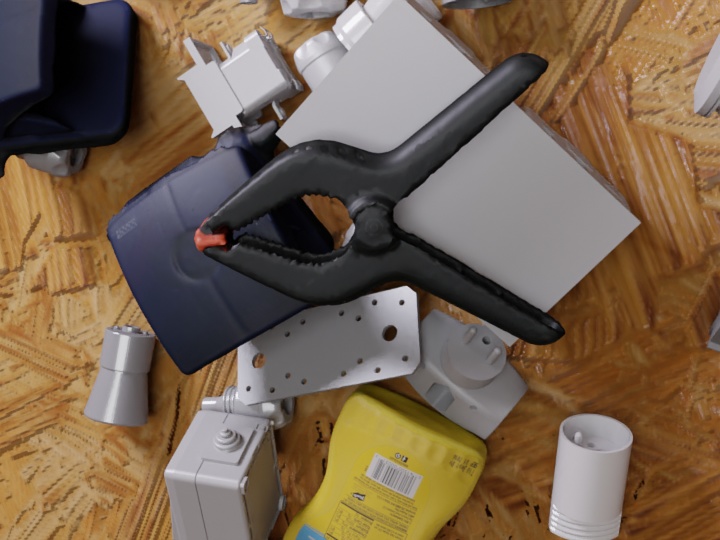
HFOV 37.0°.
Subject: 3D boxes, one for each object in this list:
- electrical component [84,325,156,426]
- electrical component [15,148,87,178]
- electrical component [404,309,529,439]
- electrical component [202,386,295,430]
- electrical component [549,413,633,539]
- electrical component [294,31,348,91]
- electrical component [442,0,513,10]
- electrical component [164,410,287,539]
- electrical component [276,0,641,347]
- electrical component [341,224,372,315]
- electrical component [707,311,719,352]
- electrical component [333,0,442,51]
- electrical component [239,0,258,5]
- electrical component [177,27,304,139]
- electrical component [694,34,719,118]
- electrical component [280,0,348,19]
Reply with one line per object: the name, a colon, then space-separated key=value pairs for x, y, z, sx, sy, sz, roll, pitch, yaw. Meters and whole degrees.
electrical component: x=-0.163 y=0.071 z=0.743 sx=0.044 sy=0.044 sz=0.065 roll=11 pitch=93 yaw=14
electrical component: x=-0.224 y=-0.087 z=0.748 sx=0.061 sy=0.035 sz=0.035 roll=17 pitch=99 yaw=15
electrical component: x=0.066 y=0.058 z=0.662 sx=0.077 sy=0.079 sz=0.043 roll=40 pitch=63 yaw=9
electrical component: x=-0.077 y=0.091 z=0.724 sx=0.061 sy=0.035 sz=0.035 roll=-4 pitch=94 yaw=19
electrical component: x=0.141 y=0.134 z=0.661 sx=0.043 sy=0.043 sz=0.081 roll=8 pitch=115 yaw=15
electrical component: x=-0.014 y=-0.120 z=0.688 sx=0.035 sy=0.035 sz=0.061 roll=-32 pitch=89 yaw=16
electrical component: x=0.069 y=-0.203 z=0.652 sx=0.043 sy=0.043 sz=0.081 roll=-3 pitch=94 yaw=16
electrical component: x=-0.090 y=0.137 z=0.699 sx=0.061 sy=0.061 sz=0.096 roll=6 pitch=127 yaw=15
electrical component: x=0.059 y=-0.061 z=0.640 sx=0.186 sy=0.060 sz=0.105 roll=42 pitch=108 yaw=-6
electrical component: x=0.000 y=0.000 z=0.694 sx=0.035 sy=0.035 sz=0.061 roll=26 pitch=104 yaw=12
electrical component: x=0.269 y=0.031 z=0.605 sx=0.121 sy=0.078 sz=0.063 roll=21 pitch=71 yaw=13
electrical component: x=0.017 y=-0.155 z=0.670 sx=0.055 sy=0.045 sz=0.045 roll=-41 pitch=84 yaw=15
electrical component: x=-0.072 y=-0.211 z=0.692 sx=0.040 sy=0.040 sz=0.078 roll=1 pitch=96 yaw=15
electrical component: x=-0.075 y=-0.121 z=0.701 sx=0.064 sy=0.042 sz=0.081 roll=-32 pitch=87 yaw=12
electrical component: x=0.224 y=-0.116 z=0.600 sx=0.051 sy=0.080 sz=0.080 roll=25 pitch=101 yaw=6
electrical component: x=-0.030 y=-0.192 z=0.681 sx=0.043 sy=0.043 sz=0.062 roll=-2 pitch=93 yaw=16
